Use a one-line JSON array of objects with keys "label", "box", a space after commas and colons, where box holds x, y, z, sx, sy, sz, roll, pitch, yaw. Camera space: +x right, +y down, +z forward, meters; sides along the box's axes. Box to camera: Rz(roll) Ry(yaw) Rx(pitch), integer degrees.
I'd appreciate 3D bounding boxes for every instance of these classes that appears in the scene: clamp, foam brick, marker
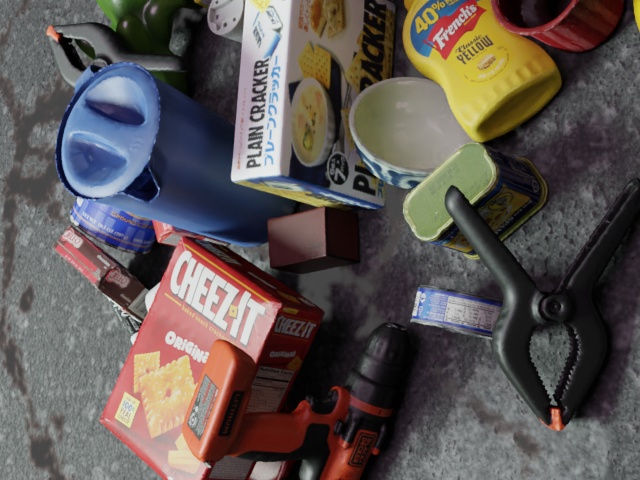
[{"label": "clamp", "box": [-0.229, -0.171, 1.151, 0.172, 0.039, 0.120, 29, 99, 20]}, {"label": "foam brick", "box": [-0.007, 0.001, 1.069, 0.078, 0.051, 0.053, -11, 74, 39]}, {"label": "marker", "box": [-0.233, 0.083, 1.264, 0.020, 0.020, 0.121, -51, 53, 20]}, {"label": "clamp", "box": [0.196, 0.047, 0.871, 0.164, 0.036, 0.210, -9, 92, -1]}]

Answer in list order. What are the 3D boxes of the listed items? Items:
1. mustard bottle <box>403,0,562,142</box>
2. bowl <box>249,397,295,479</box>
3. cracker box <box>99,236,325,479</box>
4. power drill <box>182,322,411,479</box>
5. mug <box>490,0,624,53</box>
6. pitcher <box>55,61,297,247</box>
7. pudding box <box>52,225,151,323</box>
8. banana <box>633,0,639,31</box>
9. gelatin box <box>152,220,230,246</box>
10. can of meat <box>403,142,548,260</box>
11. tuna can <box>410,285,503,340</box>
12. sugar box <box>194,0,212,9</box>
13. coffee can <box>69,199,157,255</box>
[{"label": "mustard bottle", "box": [0.131, -0.183, 0.984, 0.096, 0.058, 0.192, -36, 56, 6]}, {"label": "bowl", "box": [-0.074, 0.200, 1.080, 0.162, 0.055, 0.162, -10, 74, 38]}, {"label": "cracker box", "box": [-0.111, 0.126, 1.042, 0.164, 0.072, 0.214, 31, 100, 40]}, {"label": "power drill", "box": [-0.017, 0.146, 0.961, 0.057, 0.187, 0.184, 31, 102, 60]}, {"label": "mug", "box": [0.214, -0.215, 0.906, 0.117, 0.081, 0.093, -39, 57, 31]}, {"label": "pitcher", "box": [-0.135, -0.080, 1.063, 0.145, 0.242, 0.149, 0, 76, 35]}, {"label": "pudding box", "box": [-0.239, 0.040, 1.209, 0.090, 0.113, 0.039, 37, 81, 32]}, {"label": "banana", "box": [0.294, -0.225, 0.877, 0.070, 0.037, 0.198, 1, 82, 24]}, {"label": "gelatin box", "box": [-0.145, -0.028, 1.166, 0.030, 0.089, 0.073, -33, 61, 30]}, {"label": "can of meat", "box": [0.135, -0.035, 0.936, 0.102, 0.083, 0.057, -44, 56, 25]}, {"label": "tuna can", "box": [0.123, 0.064, 0.924, 0.086, 0.086, 0.034, 8, 84, 41]}, {"label": "sugar box", "box": [-0.066, -0.328, 1.194, 0.177, 0.048, 0.093, -12, 73, 34]}, {"label": "coffee can", "box": [-0.211, -0.069, 1.222, 0.103, 0.102, 0.140, 38, 106, 38]}]
